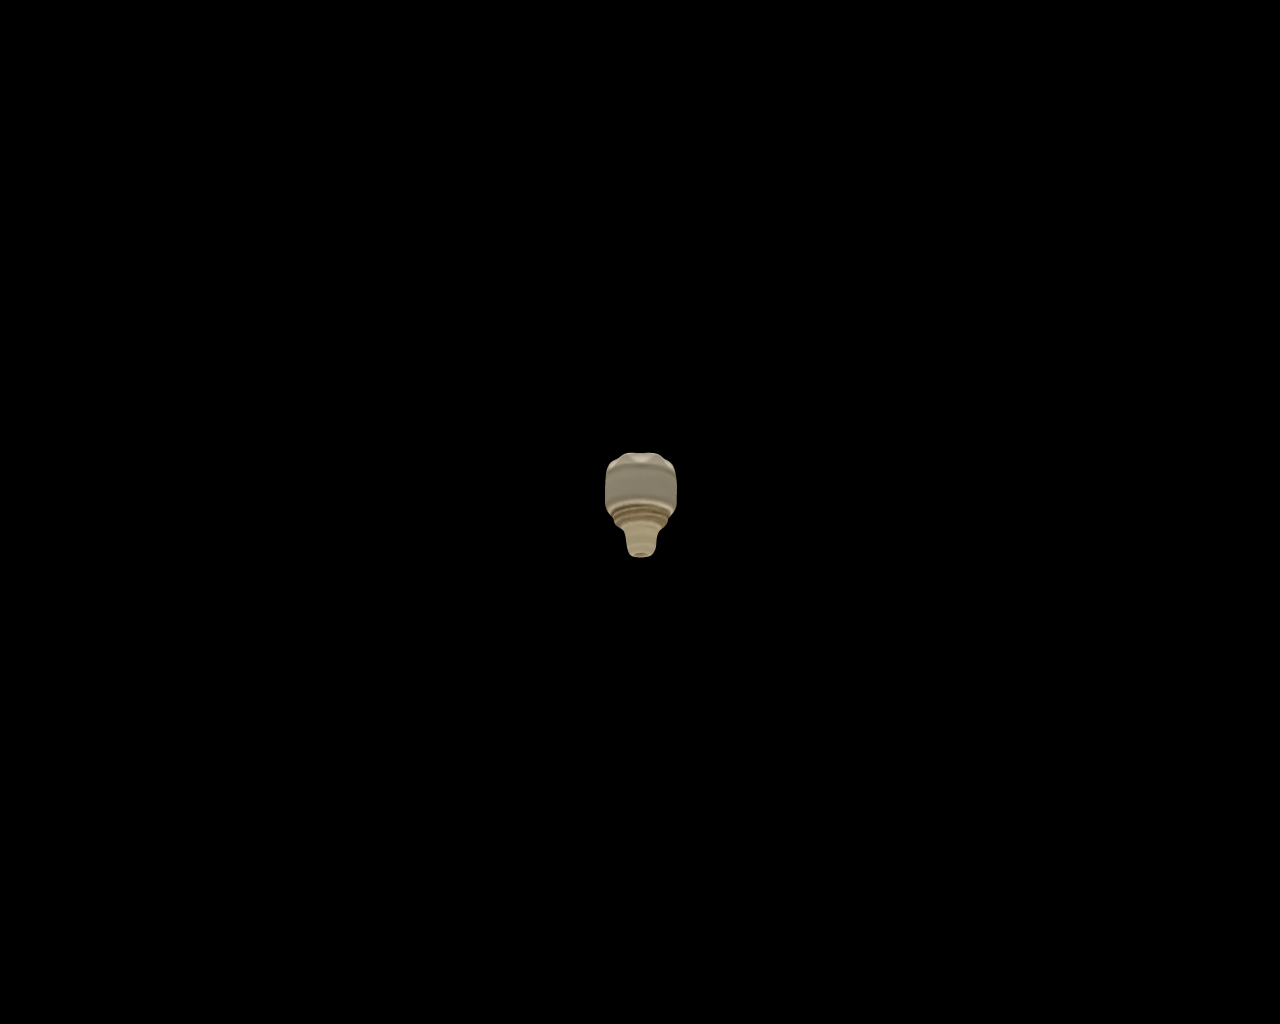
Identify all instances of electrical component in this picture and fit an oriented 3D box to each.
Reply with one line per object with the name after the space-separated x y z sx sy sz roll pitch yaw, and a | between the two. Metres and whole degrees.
0.001 -0.003 0.650 0.043 0.062 0.043 0 -18 0 | electrical component
